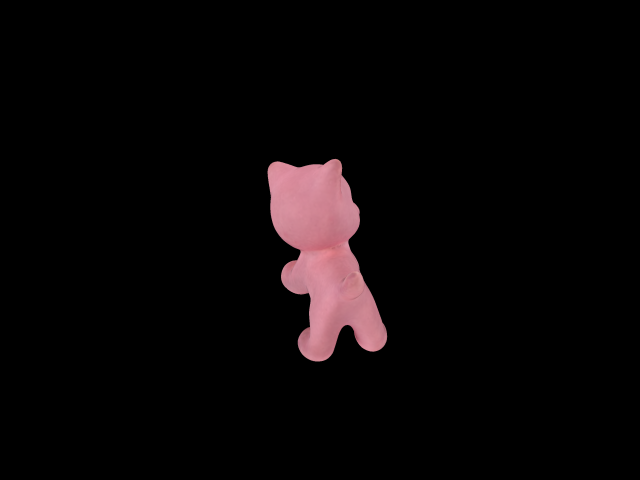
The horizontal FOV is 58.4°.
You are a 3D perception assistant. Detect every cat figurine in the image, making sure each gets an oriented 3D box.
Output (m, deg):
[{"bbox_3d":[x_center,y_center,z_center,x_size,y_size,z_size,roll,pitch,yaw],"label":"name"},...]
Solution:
[{"bbox_3d":[0.004,0.001,0.400,0.067,0.118,0.127,-13,47,-12],"label":"cat figurine"}]
